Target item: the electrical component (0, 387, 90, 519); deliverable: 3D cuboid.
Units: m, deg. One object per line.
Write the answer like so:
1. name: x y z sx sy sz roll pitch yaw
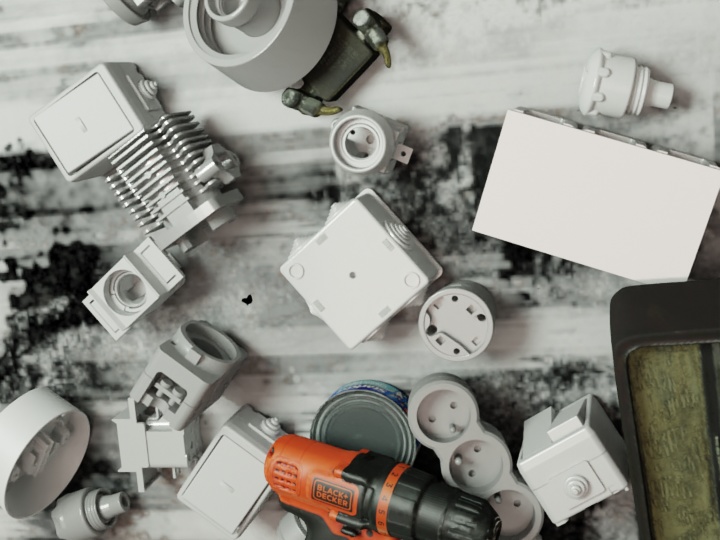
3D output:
1. electrical component: -0.272 0.149 0.890 0.064 0.099 0.099 39 107 10

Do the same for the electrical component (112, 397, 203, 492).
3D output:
1. electrical component: -0.165 0.138 0.890 0.064 0.042 0.081 -2 101 11

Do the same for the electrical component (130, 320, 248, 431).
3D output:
1. electrical component: -0.130 0.077 0.843 0.050 0.089 0.055 36 107 5

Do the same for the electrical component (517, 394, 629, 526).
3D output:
1. electrical component: 0.154 0.135 0.782 0.062 0.096 0.061 -33 92 17

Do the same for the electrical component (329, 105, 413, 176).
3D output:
1. electrical component: 0.005 -0.095 0.794 0.066 0.055 0.048 23 106 8

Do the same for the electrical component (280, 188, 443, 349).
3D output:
1. electrical component: 0.000 0.000 0.818 0.100 0.048 0.099 -42 89 17

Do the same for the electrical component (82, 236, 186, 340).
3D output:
1. electrical component: -0.175 0.012 0.855 0.081 0.064 0.042 -41 90 18

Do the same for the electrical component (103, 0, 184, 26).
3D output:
1. electrical component: -0.165 -0.222 0.809 0.057 0.058 0.078 -36 91 14

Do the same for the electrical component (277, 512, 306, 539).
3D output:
1. electrical component: -0.034 0.203 0.869 0.045 0.045 0.055 45 108 2

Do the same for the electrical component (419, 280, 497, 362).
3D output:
1. electrical component: 0.075 0.036 0.807 0.055 0.047 0.055 3 102 13

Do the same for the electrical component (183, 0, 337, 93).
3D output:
1. electrical component: -0.078 -0.188 0.772 0.108 0.060 0.108 -6 79 30

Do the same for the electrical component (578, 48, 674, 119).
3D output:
1. electrical component: 0.186 -0.127 0.750 0.062 0.048 0.048 12 104 4

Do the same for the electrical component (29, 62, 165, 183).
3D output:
1. electrical component: -0.198 -0.118 0.835 0.096 0.061 0.061 -31 92 18

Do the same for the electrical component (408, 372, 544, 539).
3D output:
1. electrical component: 0.086 0.139 0.812 0.052 0.073 0.138 -33 92 4

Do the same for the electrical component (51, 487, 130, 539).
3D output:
1. electrical component: -0.227 0.206 0.918 0.062 0.043 0.043 -20 96 15

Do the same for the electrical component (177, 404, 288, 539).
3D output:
1. electrical component: -0.094 0.158 0.866 0.062 0.061 0.096 35 107 5

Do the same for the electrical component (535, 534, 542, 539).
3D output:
1. electrical component: 0.128 0.221 0.834 0.062 0.048 0.048 3 102 6

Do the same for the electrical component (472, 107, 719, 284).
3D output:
1. electrical component: 0.167 -0.052 0.760 0.150 0.062 0.089 18 105 10
